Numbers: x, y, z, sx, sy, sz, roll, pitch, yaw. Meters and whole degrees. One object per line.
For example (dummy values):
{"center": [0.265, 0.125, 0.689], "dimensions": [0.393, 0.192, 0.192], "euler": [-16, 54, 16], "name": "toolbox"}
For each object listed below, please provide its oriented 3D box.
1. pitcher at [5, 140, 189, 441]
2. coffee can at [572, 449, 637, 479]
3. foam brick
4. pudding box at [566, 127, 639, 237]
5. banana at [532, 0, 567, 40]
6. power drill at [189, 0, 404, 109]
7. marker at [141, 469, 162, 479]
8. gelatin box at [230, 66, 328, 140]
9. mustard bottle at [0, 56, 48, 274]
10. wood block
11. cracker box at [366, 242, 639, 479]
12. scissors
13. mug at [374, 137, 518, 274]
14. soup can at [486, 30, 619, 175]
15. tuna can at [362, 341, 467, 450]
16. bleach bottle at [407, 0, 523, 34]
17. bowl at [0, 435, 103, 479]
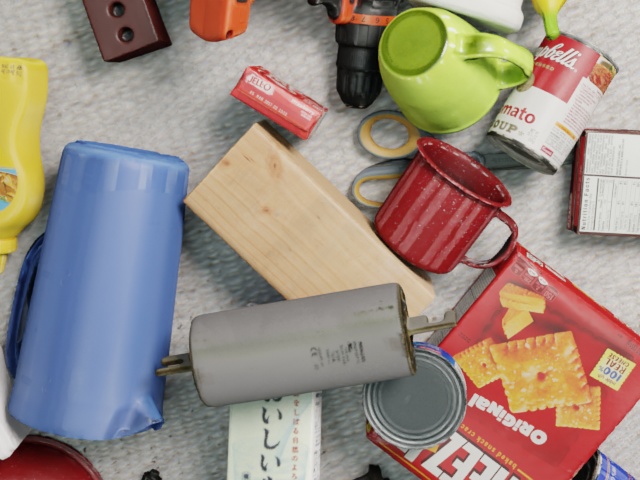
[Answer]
{"center": [-0.192, 0.039, 0.922], "dimensions": [0.149, 0.145, 0.243], "euler": [9, 95, -10], "name": "pitcher"}
{"center": [0.262, 0.261, 0.927], "dimensions": [0.140, 0.103, 0.103], "euler": [38, 99, -2], "name": "coffee can"}
{"center": [-0.168, -0.196, 0.914], "dimensions": [0.053, 0.051, 0.078], "euler": [-19, 97, 7], "name": "foam brick"}
{"center": [0.271, -0.048, 0.909], "dimensions": [0.113, 0.039, 0.090], "euler": [3, 100, -1], "name": "pudding box"}
{"center": [0.243, -0.240, 0.878], "dimensions": [0.197, 0.037, 0.070], "euler": [-37, 76, -4], "name": "banana"}
{"center": [-0.013, -0.195, 0.854], "dimensions": [0.187, 0.057, 0.184], "euler": [-8, 109, -40], "name": "power drill"}
{"center": [-0.178, 0.269, 1.001], "dimensions": [0.020, 0.020, 0.121], "euler": [25, 99, 0], "name": "marker"}
{"center": [-0.032, -0.117, 0.897], "dimensions": [0.073, 0.089, 0.030], "euler": [32, 99, -1], "name": "gelatin box"}
{"center": [-0.286, -0.065, 0.936], "dimensions": [0.096, 0.058, 0.192], "euler": [7, 100, 22], "name": "mustard bottle"}
{"center": [-0.006, 0.002, 0.913], "dimensions": [0.206, 0.091, 0.090], "euler": [43, 99, -3], "name": "wood block"}
{"center": [0.167, 0.132, 0.930], "dimensions": [0.164, 0.072, 0.214], "euler": [37, 100, -1], "name": "cracker box"}
{"center": [0.120, -0.084, 0.929], "dimensions": [0.202, 0.016, 0.096], "euler": [-17, 99, 6], "name": "scissors"}
{"center": [0.109, -0.020, 0.889], "dimensions": [0.117, 0.093, 0.082], "euler": [32, 113, -3], "name": "mug"}
{"center": [0.192, -0.113, 0.886], "dimensions": [0.068, 0.068, 0.102], "euler": [31, 90, -1], "name": "soup can"}
{"center": [0.079, 0.128, 0.885], "dimensions": [0.086, 0.033, 0.086], "euler": [1, 96, 9], "name": "tuna can"}
{"center": [0.152, -0.304, 0.872], "dimensions": [0.102, 0.068, 0.251], "euler": [17, 97, -1], "name": "bleach bottle"}
{"center": [-0.276, 0.266, 0.990], "dimensions": [0.162, 0.055, 0.162], "euler": [1, 98, 3], "name": "bowl"}
